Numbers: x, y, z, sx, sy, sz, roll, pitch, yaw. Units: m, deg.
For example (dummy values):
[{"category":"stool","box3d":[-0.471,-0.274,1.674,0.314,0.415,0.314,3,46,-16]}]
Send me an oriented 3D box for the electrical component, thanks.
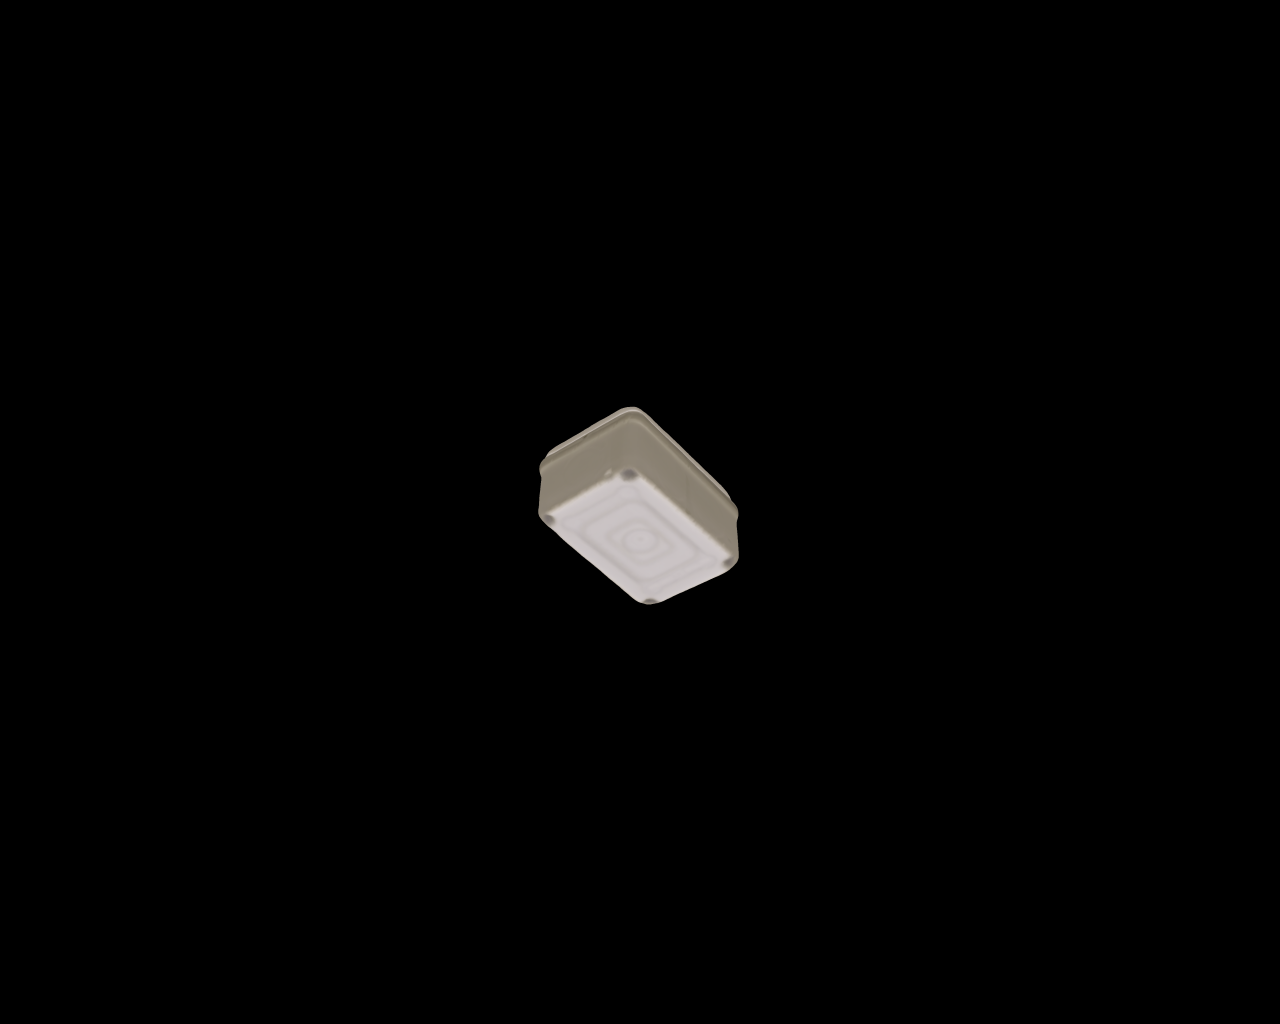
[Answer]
[{"category":"electrical component","box3d":[0.001,-0.003,0.650,0.078,0.057,0.113,-27,-49,26]}]
